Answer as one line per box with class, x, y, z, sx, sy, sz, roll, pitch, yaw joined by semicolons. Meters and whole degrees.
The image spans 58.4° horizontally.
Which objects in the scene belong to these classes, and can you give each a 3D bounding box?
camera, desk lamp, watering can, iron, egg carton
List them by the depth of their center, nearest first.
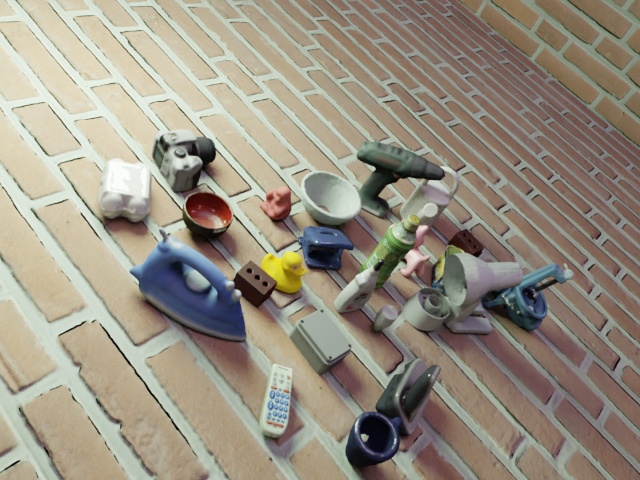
iron;-0.229;0.085;1.103;0.258;0.141;0.119;34;42;2
egg carton;-0.417;-0.109;1.228;0.107;0.069;0.150;8;47;-24
camera;-0.308;-0.203;1.356;0.137;0.100;0.143;-14;59;-38
desk lamp;0.367;0.122;1.362;0.204;0.213;0.117;6;48;-25
watering can;0.308;-0.115;1.565;0.101;0.194;0.172;14;45;-19

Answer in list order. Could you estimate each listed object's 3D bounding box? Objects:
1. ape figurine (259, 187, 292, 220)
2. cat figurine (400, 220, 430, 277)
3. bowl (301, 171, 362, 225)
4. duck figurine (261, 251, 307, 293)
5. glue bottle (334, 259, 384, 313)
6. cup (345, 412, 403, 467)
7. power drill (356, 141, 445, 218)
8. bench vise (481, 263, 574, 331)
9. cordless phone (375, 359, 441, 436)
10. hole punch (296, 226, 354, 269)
ape figurine;-0.098;-0.094;1.384;0.076;0.092;0.078;17;44;-16
cat figurine;0.241;0.014;1.462;0.067;0.117;0.127;-1;52;-31
bowl;0.018;-0.095;1.465;0.168;0.074;0.167;16;44;-16
duck figurine;-0.074;0.058;1.259;0.104;0.086;0.078;37;42;6
glue bottle;0.096;0.097;1.257;0.078;0.173;0.037;-11;57;-37
cup;0.095;0.372;1.058;0.118;0.095;0.091;-18;61;-40
power drill;0.187;-0.161;1.526;0.230;0.208;0.075;26;42;-6
bench vise;0.513;0.121;1.444;0.208;0.219;0.121;22;43;-10
cordless phone;0.202;0.286;1.134;0.094;0.185;0.148;35;42;4
hole punch;0.012;0.005;1.356;0.109;0.091;0.101;6;48;-26
